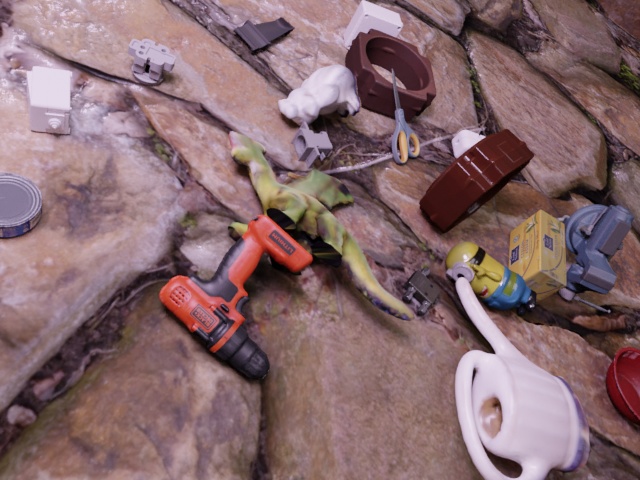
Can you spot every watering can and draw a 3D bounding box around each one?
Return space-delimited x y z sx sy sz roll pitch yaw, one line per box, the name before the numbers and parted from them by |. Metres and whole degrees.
watering can | 0.316 0.233 0.842 0.223 0.102 0.356 20 50 -16

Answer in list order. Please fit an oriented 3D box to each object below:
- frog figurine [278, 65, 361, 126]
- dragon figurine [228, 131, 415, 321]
frog figurine | -0.008 -0.291 1.030 0.160 0.120 0.140 -3 27 -20
dragon figurine | 0.003 -0.044 0.875 0.409 0.120 0.248 34 41 -5
